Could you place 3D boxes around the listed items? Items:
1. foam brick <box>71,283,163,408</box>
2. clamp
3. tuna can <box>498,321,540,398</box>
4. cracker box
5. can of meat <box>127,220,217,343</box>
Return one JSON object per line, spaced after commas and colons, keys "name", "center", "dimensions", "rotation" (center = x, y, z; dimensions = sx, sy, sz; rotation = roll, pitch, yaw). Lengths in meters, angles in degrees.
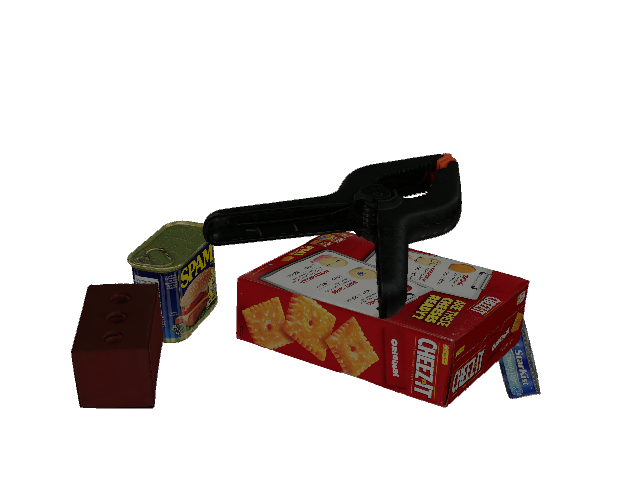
{"name": "foam brick", "center": [-0.140, 0.073, 0.744], "dimensions": [0.053, 0.051, 0.078], "rotation": [-1, 33, -3]}
{"name": "clamp", "center": [0.029, -0.020, 0.773], "dimensions": [0.165, 0.036, 0.209], "rotation": [19, 33, 26]}
{"name": "tuna can", "center": [0.210, 0.125, 1.143], "dimensions": [0.034, 0.086, 0.086], "rotation": [-13, -3, 12]}
{"name": "cracker box", "center": [0.056, 0.064, 0.964], "dimensions": [0.214, 0.072, 0.163], "rotation": [16, 24, 29]}
{"name": "can of meat", "center": [-0.141, 0.040, 1.043], "dimensions": [0.057, 0.084, 0.102], "rotation": [8, 27, 19]}
